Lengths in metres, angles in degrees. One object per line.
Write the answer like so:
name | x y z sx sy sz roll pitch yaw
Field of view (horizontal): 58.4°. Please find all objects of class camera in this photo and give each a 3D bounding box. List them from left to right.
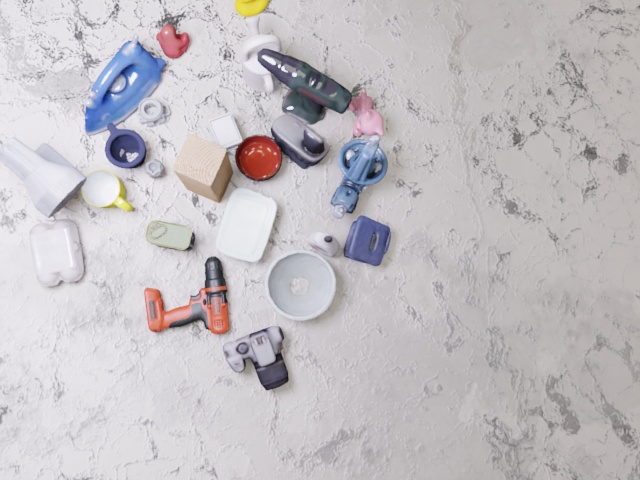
camera | -0.137 0.279 1.317 0.143 0.100 0.137 -21 86 -7

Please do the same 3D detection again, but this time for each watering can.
watering can | -0.141 -0.439 1.351 0.101 0.194 0.173 -37 87 -7

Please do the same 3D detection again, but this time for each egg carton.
egg carton | -0.606 0.029 1.322 0.107 0.069 0.150 -13 85 -6

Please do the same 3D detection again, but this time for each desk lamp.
desk lamp | -0.609 -0.140 1.269 0.203 0.213 0.118 40 82 1

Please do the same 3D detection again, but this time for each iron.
iron | -0.483 -0.364 1.341 0.118 0.141 0.258 35 82 0

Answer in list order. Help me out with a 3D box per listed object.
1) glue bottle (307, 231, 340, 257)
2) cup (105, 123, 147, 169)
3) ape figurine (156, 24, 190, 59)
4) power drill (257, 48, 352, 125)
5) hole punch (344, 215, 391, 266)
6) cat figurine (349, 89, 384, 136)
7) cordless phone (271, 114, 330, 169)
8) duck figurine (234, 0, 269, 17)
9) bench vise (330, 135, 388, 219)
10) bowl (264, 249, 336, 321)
glue bottle | 0.012 0.005 1.324 0.078 0.173 0.037 25 82 -1
cup | -0.456 -0.215 1.350 0.092 0.095 0.118 -35 87 -7
ape figurine | -0.361 -0.490 1.390 0.078 0.092 0.076 18 82 -2
power drill | -0.040 -0.351 1.342 0.229 0.208 0.076 23 82 -2
hole punch | 0.118 0.002 1.375 0.101 0.091 0.109 16 82 -2
cat figurine | 0.116 -0.304 1.396 0.067 0.117 0.128 -10 84 -5
cordless phone | -0.045 -0.249 1.342 0.147 0.185 0.094 36 82 0
duck figurine | -0.168 -0.616 1.423 0.104 0.086 0.077 -43 88 -8
bench vise | 0.098 -0.149 1.325 0.121 0.219 0.207 8 83 -3
bowl | -0.048 0.108 1.357 0.167 0.074 0.167 1 83 -5
